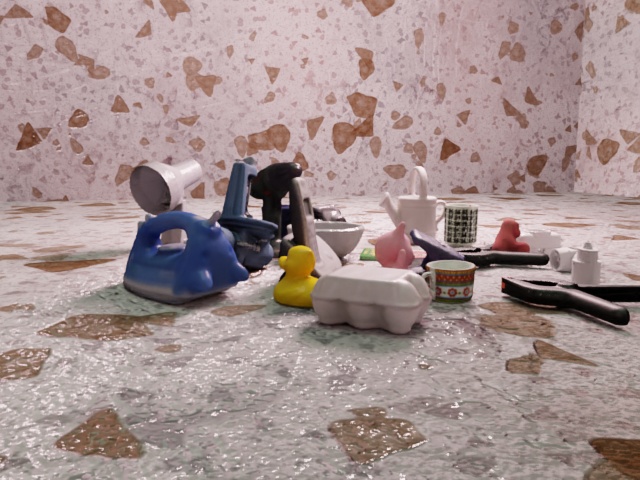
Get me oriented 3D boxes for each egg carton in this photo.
[{"bbox_3d":[0.068,0.076,0.759,0.150,0.069,0.107,4,9,24],"label":"egg carton"}]

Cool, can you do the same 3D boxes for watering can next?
[{"bbox_3d":[0.241,-0.091,1.465,0.173,0.194,0.100,-5,10,-32],"label":"watering can"}]

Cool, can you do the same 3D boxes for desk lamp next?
[{"bbox_3d":[-0.345,-0.086,1.370,0.117,0.213,0.204,4,9,26],"label":"desk lamp"}]

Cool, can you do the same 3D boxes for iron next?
[{"bbox_3d":[-0.240,0.016,0.923,0.257,0.141,0.119,6,10,35],"label":"iron"}]

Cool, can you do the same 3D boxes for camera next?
[{"bbox_3d":[-0.021,-0.037,1.422,0.137,0.101,0.142,-6,11,-37],"label":"camera"}]

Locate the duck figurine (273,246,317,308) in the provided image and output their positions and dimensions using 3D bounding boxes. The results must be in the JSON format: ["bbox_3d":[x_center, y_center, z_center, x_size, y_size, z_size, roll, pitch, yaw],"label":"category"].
[{"bbox_3d":[-0.025,0.052,0.865,0.104,0.086,0.078,7,11,40],"label":"duck figurine"}]

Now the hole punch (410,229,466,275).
[{"bbox_3d":[0.207,0.027,1.017,0.101,0.091,0.109,1,8,5],"label":"hole punch"}]

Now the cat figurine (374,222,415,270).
[{"bbox_3d":[0.119,0.031,0.897,0.067,0.118,0.128,0,8,0],"label":"cat figurine"}]

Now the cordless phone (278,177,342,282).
[{"bbox_3d":[-0.017,-0.019,1.006,0.094,0.185,0.148,2,9,13],"label":"cordless phone"}]

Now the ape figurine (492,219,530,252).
[{"bbox_3d":[0.394,0.002,1.187,0.076,0.092,0.077,-1,8,-5],"label":"ape figurine"}]

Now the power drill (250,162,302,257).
[{"bbox_3d":[-0.098,-0.070,1.281,0.076,0.208,0.228,-5,10,-29],"label":"power drill"}]

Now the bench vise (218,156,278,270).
[{"bbox_3d":[-0.145,-0.042,1.046,0.121,0.220,0.207,1,9,8],"label":"bench vise"}]

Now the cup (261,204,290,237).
[{"bbox_3d":[-0.097,-0.042,1.479,0.092,0.095,0.117,-8,12,-43],"label":"cup"}]

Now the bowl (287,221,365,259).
[{"bbox_3d":[0.011,0.004,1.230,0.167,0.075,0.167,0,8,0],"label":"bowl"}]
